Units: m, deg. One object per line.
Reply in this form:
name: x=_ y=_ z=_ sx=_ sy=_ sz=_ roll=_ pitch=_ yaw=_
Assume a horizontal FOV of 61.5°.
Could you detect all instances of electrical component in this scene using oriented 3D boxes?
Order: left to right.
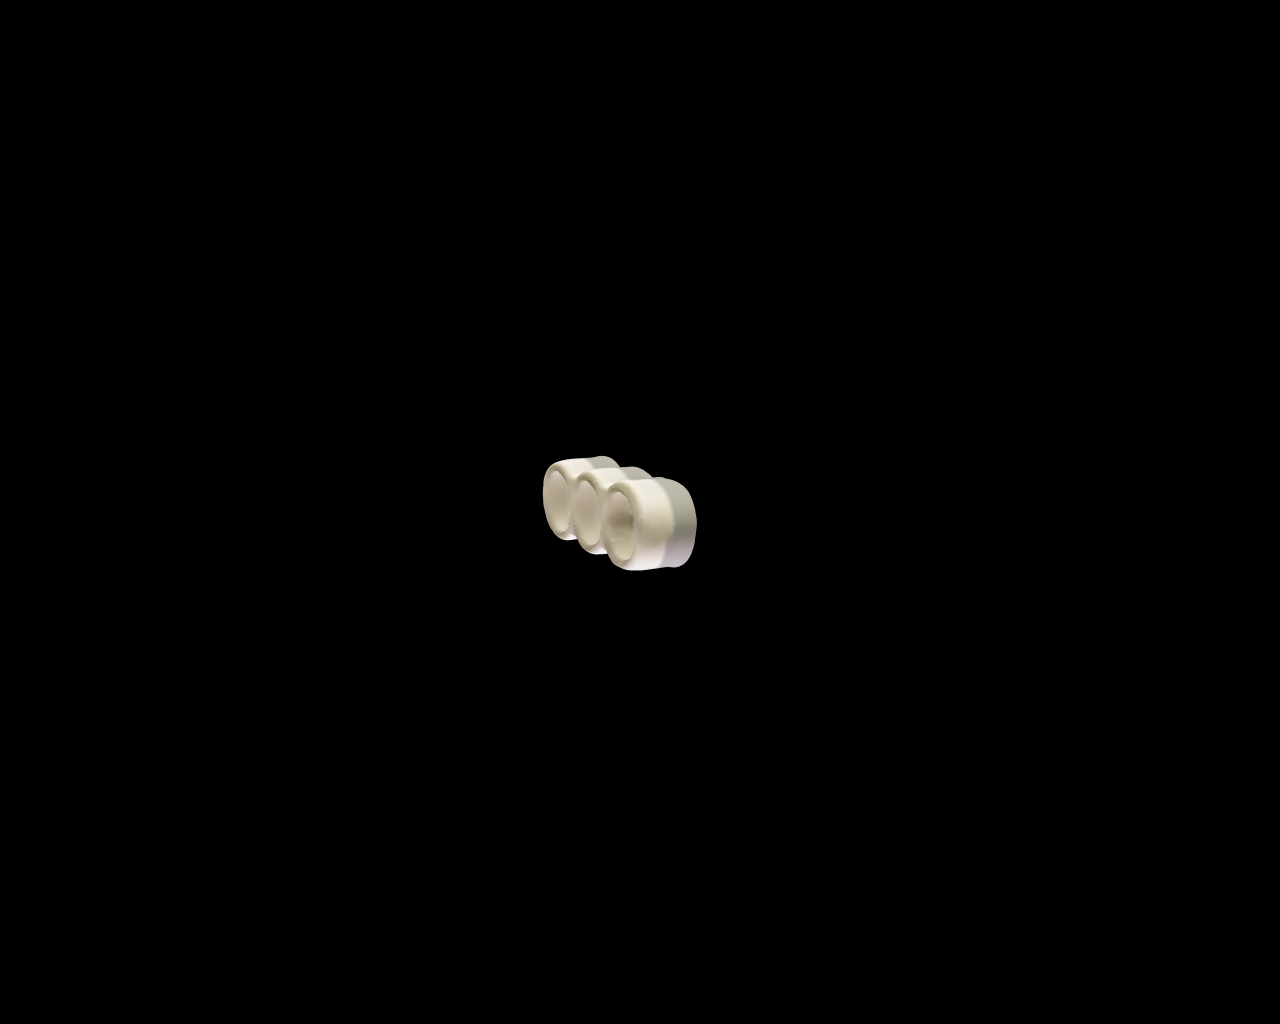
electrical component: x=0.001 y=-0.003 z=0.650 sx=0.074 sy=0.052 sz=0.138 roll=-6 pitch=13 yaw=-27
